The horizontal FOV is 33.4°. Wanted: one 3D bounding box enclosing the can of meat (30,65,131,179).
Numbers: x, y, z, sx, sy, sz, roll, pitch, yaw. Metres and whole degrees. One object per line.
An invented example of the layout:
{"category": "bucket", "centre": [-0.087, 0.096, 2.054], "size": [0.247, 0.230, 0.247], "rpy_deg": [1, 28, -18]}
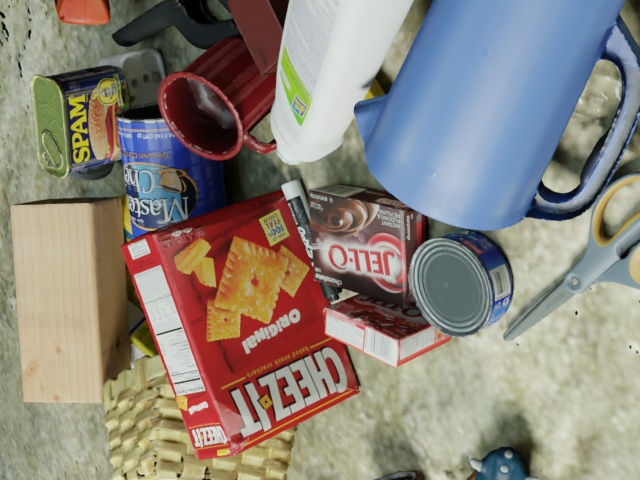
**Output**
{"category": "can of meat", "centre": [-0.239, -0.122, 1.078], "size": [0.058, 0.083, 0.102], "rpy_deg": [21, 120, 41]}

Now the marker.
{"category": "marker", "centre": [-0.007, 0.001, 1.012], "size": [0.020, 0.020, 0.121], "rpy_deg": [-21, 89, 49]}

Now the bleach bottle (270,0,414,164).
{"category": "bleach bottle", "centre": [0.003, -0.147, 0.835], "size": [0.251, 0.068, 0.102], "rpy_deg": [117, 137, -56]}

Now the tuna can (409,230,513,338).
{"category": "tuna can", "centre": [0.117, 0.035, 0.882], "size": [0.086, 0.033, 0.086], "rpy_deg": [21, 120, 41]}

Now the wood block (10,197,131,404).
{"category": "wood block", "centre": [-0.259, 0.061, 1.124], "size": [0.090, 0.090, 0.206], "rpy_deg": [-1, 96, 12]}

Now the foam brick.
{"category": "foam brick", "centre": [-0.036, -0.193, 0.940], "size": [0.053, 0.051, 0.078], "rpy_deg": [-32, 81, 49]}

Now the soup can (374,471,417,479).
{"category": "soup can", "centre": [0.076, 0.277, 0.998], "size": [0.069, 0.068, 0.102], "rpy_deg": [-20, 91, 49]}

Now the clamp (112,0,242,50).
{"category": "clamp", "centre": [-0.136, -0.234, 1.042], "size": [0.210, 0.036, 0.165], "rpy_deg": [35, 129, 29]}

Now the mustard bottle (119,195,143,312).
{"category": "mustard bottle", "centre": [-0.211, 0.006, 1.204], "size": [0.096, 0.058, 0.192], "rpy_deg": [39, 130, 19]}

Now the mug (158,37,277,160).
{"category": "mug", "centre": [-0.079, -0.127, 0.981], "size": [0.117, 0.081, 0.093], "rpy_deg": [37, 142, 4]}

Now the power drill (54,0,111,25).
{"category": "power drill", "centre": [-0.235, -0.314, 1.056], "size": [0.184, 0.057, 0.188], "rpy_deg": [-114, 28, -57]}

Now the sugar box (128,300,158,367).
{"category": "sugar box", "centre": [-0.206, 0.136, 1.215], "size": [0.176, 0.048, 0.093], "rpy_deg": [44, 129, 1]}

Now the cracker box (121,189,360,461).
{"category": "cracker box", "centre": [-0.070, 0.075, 1.001], "size": [0.072, 0.163, 0.214], "rpy_deg": [-20, 90, 51]}

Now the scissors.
{"category": "scissors", "centre": [0.211, 0.037, 0.795], "size": [0.096, 0.016, 0.202], "rpy_deg": [45, 134, 25]}

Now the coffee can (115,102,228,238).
{"category": "coffee can", "centre": [-0.145, -0.063, 1.072], "size": [0.103, 0.102, 0.140], "rpy_deg": [13, 114, 44]}

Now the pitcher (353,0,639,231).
{"category": "pitcher", "centre": [0.140, -0.131, 0.730], "size": [0.145, 0.149, 0.243], "rpy_deg": [62, 141, 42]}

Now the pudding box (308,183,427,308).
{"category": "pudding box", "centre": [0.042, 0.002, 0.944], "size": [0.114, 0.039, 0.090], "rpy_deg": [16, 117, 43]}

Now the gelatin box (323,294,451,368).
{"category": "gelatin box", "centre": [0.058, 0.073, 0.930], "size": [0.089, 0.073, 0.030], "rpy_deg": [22, 119, 41]}

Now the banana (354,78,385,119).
{"category": "banana", "centre": [0.026, -0.169, 0.898], "size": [0.070, 0.037, 0.198], "rpy_deg": [-23, 89, 34]}
